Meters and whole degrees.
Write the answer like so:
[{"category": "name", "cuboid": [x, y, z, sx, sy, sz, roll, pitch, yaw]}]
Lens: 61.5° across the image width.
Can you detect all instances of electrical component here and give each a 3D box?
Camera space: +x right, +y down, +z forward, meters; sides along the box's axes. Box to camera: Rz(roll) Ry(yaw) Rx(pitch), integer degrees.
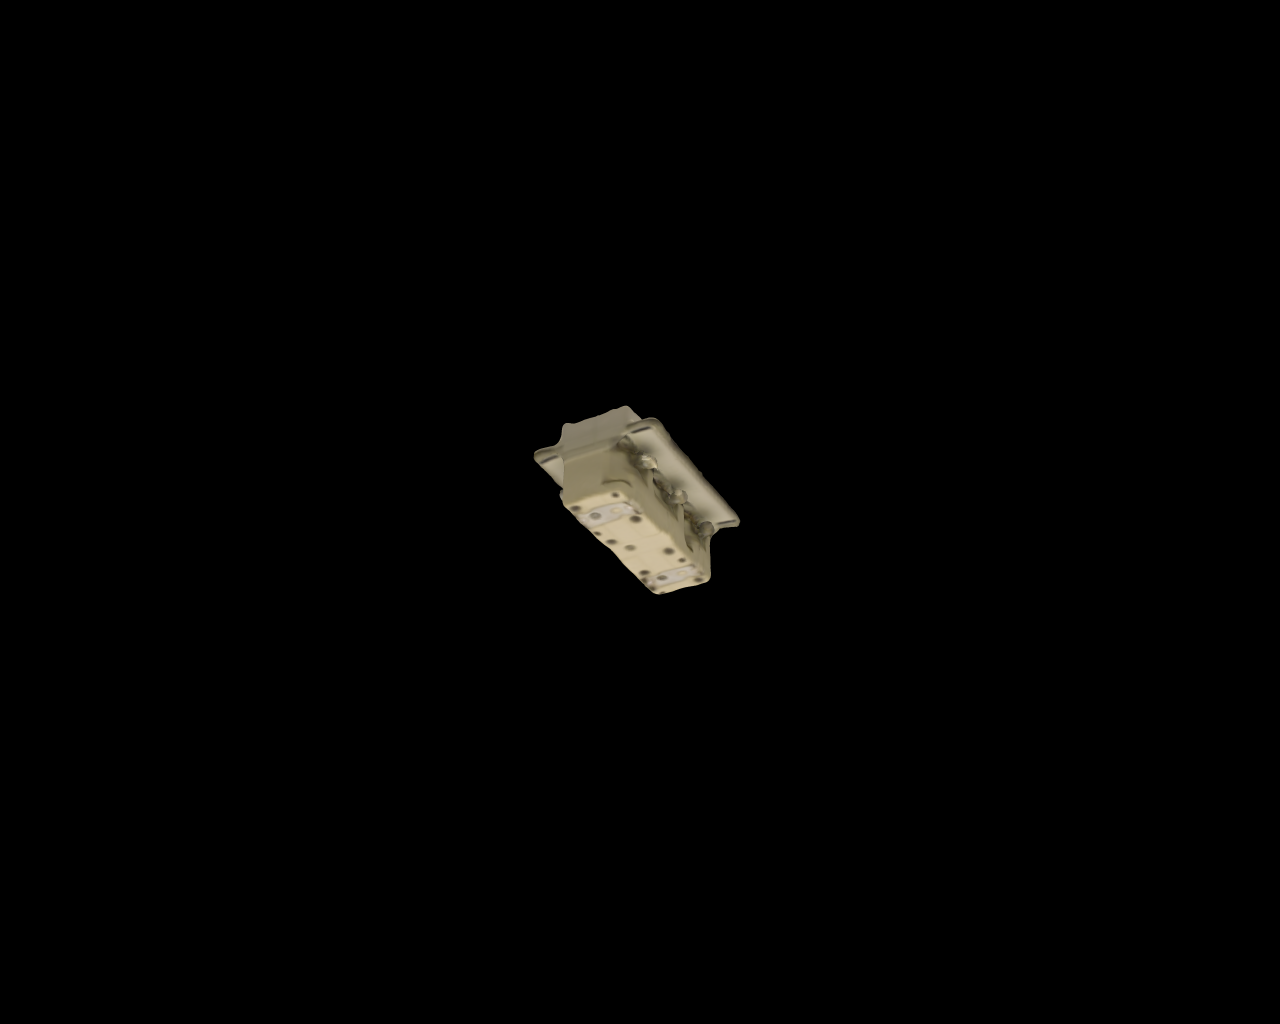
[{"category": "electrical component", "cuboid": [0.001, -0.003, 0.650, 0.078, 0.063, 0.121, -16, -37, 22]}]
